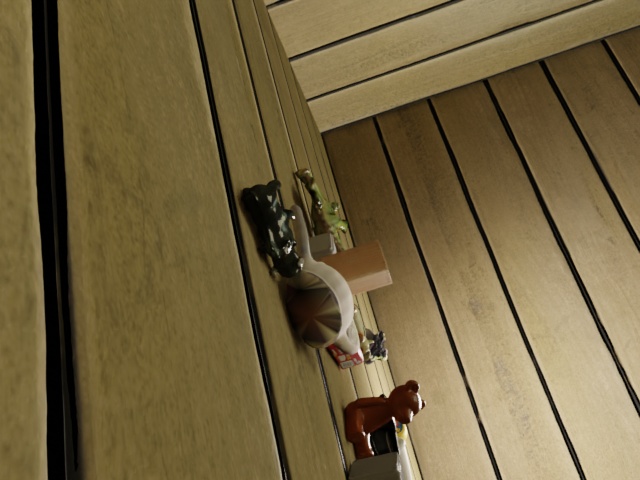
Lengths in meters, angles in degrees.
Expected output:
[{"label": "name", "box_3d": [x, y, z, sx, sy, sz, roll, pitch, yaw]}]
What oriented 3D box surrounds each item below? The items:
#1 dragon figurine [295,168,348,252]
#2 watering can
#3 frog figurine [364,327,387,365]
[{"label": "dragon figurine", "box_3d": [0.005, -0.082, 1.620, 0.238, 0.122, 0.419, 56, 6, -47]}, {"label": "watering can", "box_3d": [-0.012, 0.086, 1.072, 0.349, 0.103, 0.225, 63, 14, 5]}, {"label": "frog figurine", "box_3d": [0.161, 0.378, 1.873, 0.159, 0.124, 0.135, 7, -50, 57]}]
